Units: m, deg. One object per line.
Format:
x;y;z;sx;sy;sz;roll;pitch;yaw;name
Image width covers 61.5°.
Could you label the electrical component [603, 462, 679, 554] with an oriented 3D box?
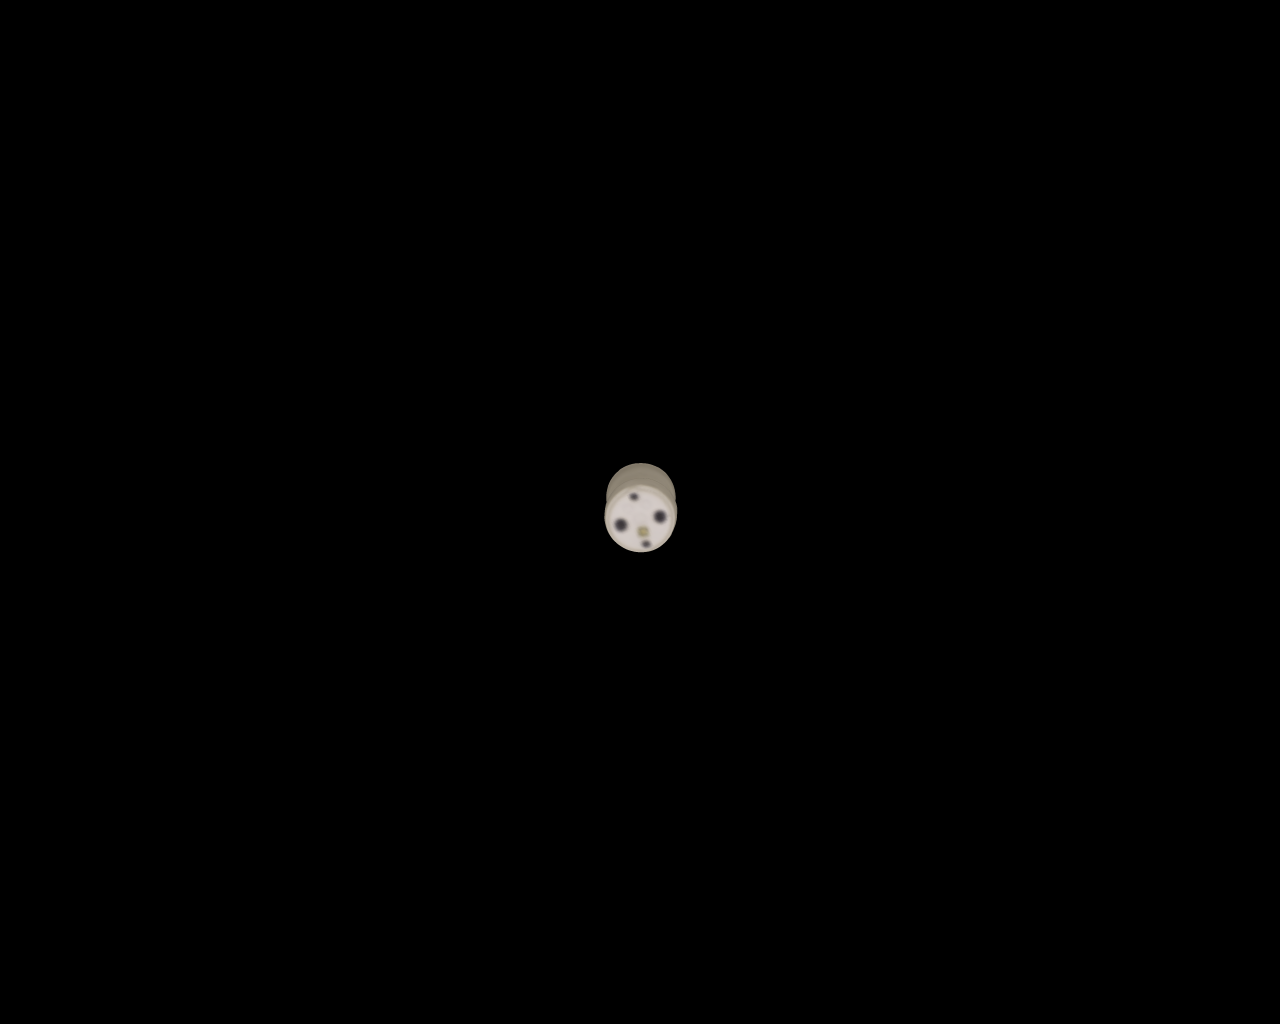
0.001;-0.003;0.650;0.045;0.044;0.055;0;16;0;electrical component
